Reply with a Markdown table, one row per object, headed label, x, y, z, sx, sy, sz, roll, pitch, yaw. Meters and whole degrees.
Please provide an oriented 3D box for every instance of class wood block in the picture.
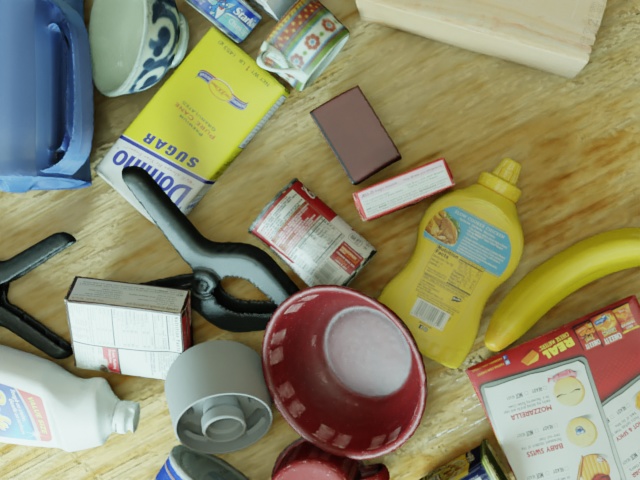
| label | x | y | z | sx | sy | sz | roll | pitch | yaw |
| --- | --- | --- | --- | --- | --- | --- | --- | --- | --- |
| wood block | 0.144 | -0.220 | 0.949 | 0.206 | 0.091 | 0.090 | 17 | 92 | 6 |

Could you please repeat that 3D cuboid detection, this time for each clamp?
| label | x | y | z | sx | sy | sz | roll | pitch | yaw |
| --- | --- | --- | --- | --- | --- | --- | --- | --- | --- |
| clamp | -0.107 | 0.024 | 0.981 | 0.210 | 0.036 | 0.165 | 15 | 122 | 2 |
| clamp | -0.310 | 0.061 | 1.026 | 0.171 | 0.039 | 0.120 | -7 | 84 | 11 |

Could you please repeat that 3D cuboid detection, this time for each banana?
| label | x | y | z | sx | sy | sz | roll | pitch | yaw |
| --- | --- | --- | --- | --- | --- | --- | --- | --- | --- |
| banana | 0.229 | 0.035 | 0.956 | 0.198 | 0.069 | 0.037 | -26 | 118 | 3 |

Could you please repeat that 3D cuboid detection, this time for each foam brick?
| label | x | y | z | sx | sy | sz | roll | pitch | yaw |
| --- | --- | --- | --- | --- | --- | --- | --- | --- | --- |
| foam brick | 0.033 | -0.096 | 0.981 | 0.051 | 0.053 | 0.078 | -32 | 89 | 5 |

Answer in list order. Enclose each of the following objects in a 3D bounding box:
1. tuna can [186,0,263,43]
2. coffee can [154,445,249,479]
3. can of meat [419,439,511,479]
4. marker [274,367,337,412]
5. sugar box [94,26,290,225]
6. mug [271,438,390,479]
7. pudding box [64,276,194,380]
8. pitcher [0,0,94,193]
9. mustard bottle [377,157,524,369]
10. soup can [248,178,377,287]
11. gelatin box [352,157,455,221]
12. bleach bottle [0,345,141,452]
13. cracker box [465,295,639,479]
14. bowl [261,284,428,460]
| label | x | y | z | sx | sy | sz | roll | pitch | yaw |
| --- | --- | --- | --- | --- | --- | --- | --- | --- | --- |
| tuna can | -0.096 | -0.219 | 0.976 | 0.086 | 0.086 | 0.034 | 40 | 96 | 4 |
| coffee can | -0.128 | 0.275 | 0.977 | 0.103 | 0.102 | 0.140 | 33 | 94 | 4 |
| can of meat | 0.127 | 0.229 | 0.951 | 0.084 | 0.102 | 0.057 | -31 | 87 | 7 |
| marker | 0.010 | 0.125 | 1.002 | 0.121 | 0.020 | 0.020 | -36 | 87 | 5 |
| sugar box | -0.120 | -0.102 | 1.000 | 0.093 | 0.048 | 0.176 | 40 | 93 | 3 |
| mug | 0.007 | 0.228 | 0.972 | 0.117 | 0.081 | 0.093 | -14 | 89 | 6 |
| pudding box | -0.175 | 0.083 | 0.990 | 0.113 | 0.039 | 0.090 | 6 | 128 | 4 |
| pitcher | -0.267 | -0.165 | 0.971 | 0.149 | 0.145 | 0.243 | 0 | 88 | 0 |
| mustard bottle | 0.129 | 0.013 | 0.969 | 0.096 | 0.058 | 0.191 | 29 | 94 | 7 |
| soup can | -0.006 | 0.001 | 0.978 | 0.102 | 0.068 | 0.068 | 42 | 94 | 3 |
| gelatin box | 0.076 | -0.044 | 0.966 | 0.089 | 0.073 | 0.030 | -22 | 89 | 5 |
| bleach bottle | -0.294 | 0.142 | 1.007 | 0.251 | 0.068 | 0.103 | 8 | 111 | 4 |
| cracker box | 0.245 | 0.179 | 0.929 | 0.164 | 0.072 | 0.214 | -25 | 73 | 6 |
| bowl | 0.030 | 0.109 | 0.944 | 0.162 | 0.055 | 0.162 | 9 | 110 | 27 |
